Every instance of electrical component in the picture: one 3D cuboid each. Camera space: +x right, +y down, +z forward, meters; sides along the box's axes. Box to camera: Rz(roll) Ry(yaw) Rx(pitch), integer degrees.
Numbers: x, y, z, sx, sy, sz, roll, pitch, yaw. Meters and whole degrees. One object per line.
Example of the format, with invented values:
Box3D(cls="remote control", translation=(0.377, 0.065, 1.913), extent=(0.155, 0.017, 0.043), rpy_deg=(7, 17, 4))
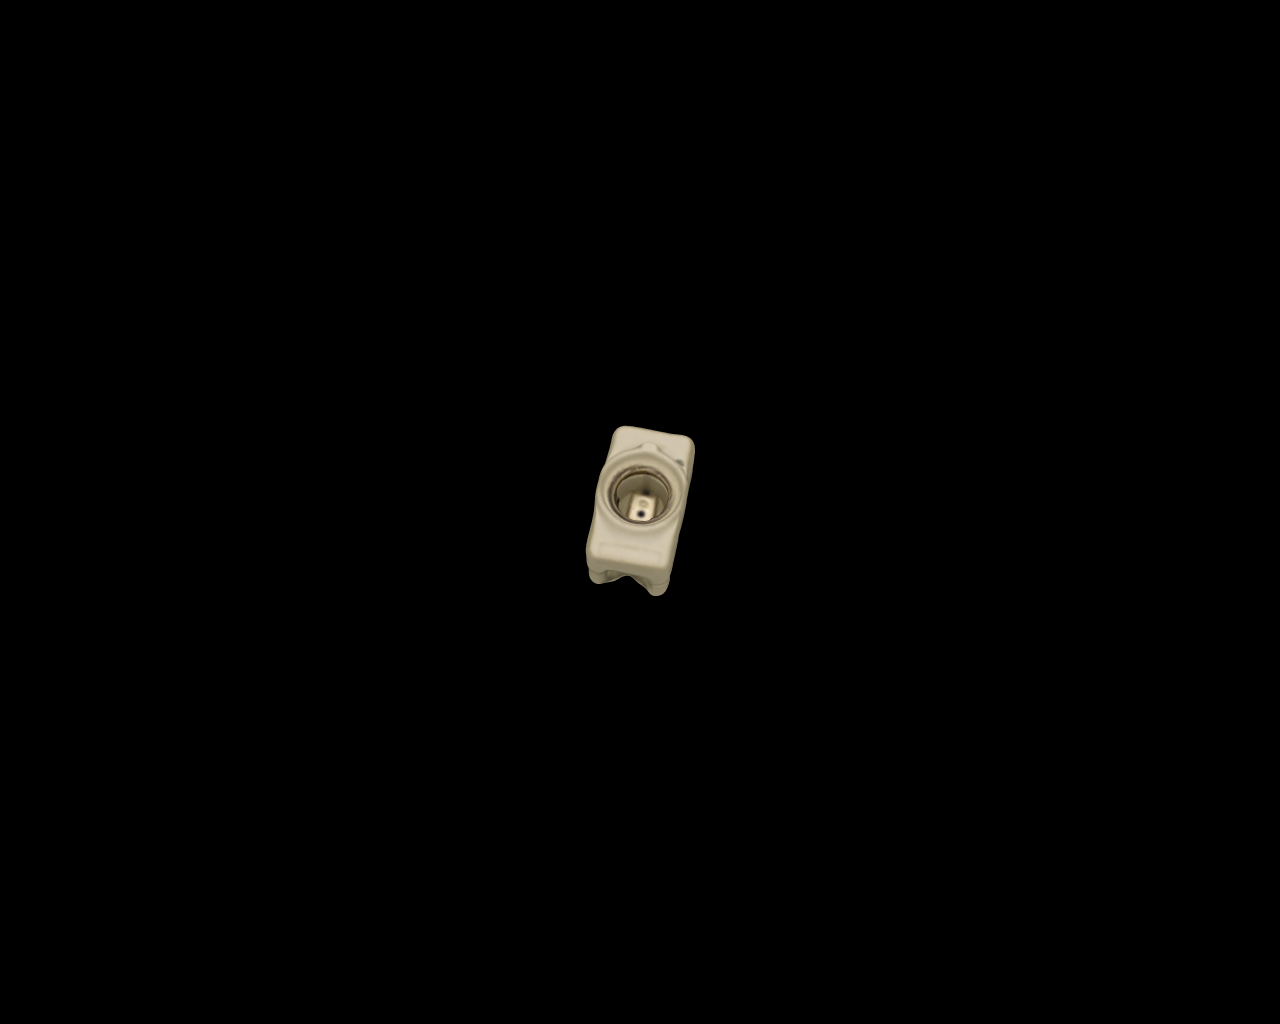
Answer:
Box3D(cls="electrical component", translation=(0.001, -0.003, 0.650), extent=(0.050, 0.089, 0.055), rpy_deg=(11, -24, 5))
